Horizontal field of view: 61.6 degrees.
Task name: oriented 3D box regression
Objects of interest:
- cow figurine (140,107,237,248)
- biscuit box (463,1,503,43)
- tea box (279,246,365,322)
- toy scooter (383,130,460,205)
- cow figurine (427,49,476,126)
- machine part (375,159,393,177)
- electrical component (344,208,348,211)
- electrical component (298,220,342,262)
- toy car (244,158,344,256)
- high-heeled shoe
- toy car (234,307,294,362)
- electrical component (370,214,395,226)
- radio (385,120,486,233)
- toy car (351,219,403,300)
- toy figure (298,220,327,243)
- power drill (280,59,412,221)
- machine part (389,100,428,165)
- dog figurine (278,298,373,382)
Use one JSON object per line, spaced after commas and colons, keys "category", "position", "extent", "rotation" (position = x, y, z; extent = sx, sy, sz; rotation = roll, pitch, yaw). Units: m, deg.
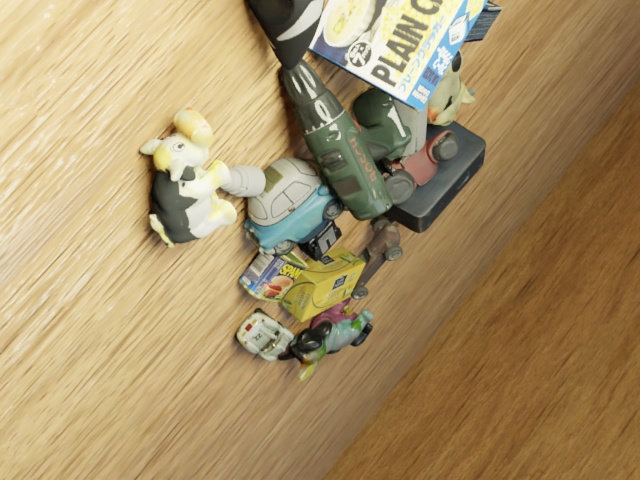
{"category": "cow figurine", "position": [-0.153, -0.064, 0.590], "extent": [0.098, 0.068, 0.167], "rotation": [-34, 150, -23]}
{"category": "biscuit box", "position": [0.209, -0.350, 0.841], "extent": [0.202, 0.059, 0.062], "rotation": [-26, 155, -46]}
{"category": "tea box", "position": [0.006, 0.084, 1.069], "extent": [0.169, 0.068, 0.098], "rotation": [-20, 140, -49]}
{"category": "toy scooter", "position": [0.167, -0.148, 1.007], "extent": [0.184, 0.135, 0.075], "rotation": [-39, 119, 10]}
{"category": "cow figurine", "position": [0.212, -0.271, 0.943], "extent": [0.127, 0.086, 0.194], "rotation": [-42, 154, -8]}
{"category": "machine part", "position": [0.054, -0.102, 0.896], "extent": [0.139, 0.039, 0.084], "rotation": [-26, 150, 3]}
{"category": "electrical component", "position": [0.056, -0.092, 0.974], "extent": [0.063, 0.021, 0.094], "rotation": [-45, 156, -14]}
{"category": "electrical component", "position": [-0.002, -0.003, 0.962], "extent": [0.075, 0.048, 0.119], "rotation": [-44, 153, -17]}
{"category": "toy car", "position": [-0.047, -0.061, 0.754], "extent": [0.162, 0.109, 0.102], "rotation": [-39, 134, -5]}
{"category": "high-heeled shoe", "position": [-0.076, -0.233, 0.481], "extent": [0.145, 0.086, 0.248], "rotation": [-39, 148, -23]}
{"category": "toy car", "position": [-0.102, 0.186, 1.027], "extent": [0.073, 0.056, 0.201], "rotation": [-49, 155, -8]}
{"category": "electrical component", "position": [0.148, -0.060, 1.162], "extent": [0.102, 0.045, 0.078], "rotation": [-22, 170, -45]}
{"category": "radio", "position": [0.220, -0.133, 1.077], "extent": [0.229, 0.131, 0.073], "rotation": [-48, 154, -11]}
{"category": "toy car", "position": [0.102, 0.044, 1.130], "extent": [0.053, 0.089, 0.202], "rotation": [7, 137, -33]}
{"category": "toy figure", "position": [0.002, -0.057, 0.848], "extent": [0.154, 0.058, 0.064], "rotation": [-47, 171, 29]}
{"category": "power drill", "position": [0.049, -0.155, 0.735], "extent": [0.086, 0.231, 0.207], "rotation": [-20, -166, 28]}
{"category": "machine part", "position": [0.135, -0.219, 0.859], "extent": [0.079, 0.079, 0.243], "rotation": [-43, 148, -22]}
{"category": "dog figurine", "position": [0.012, 0.231, 1.240], "extent": [0.219, 0.109, 0.191], "rotation": [-40, 156, -17]}
